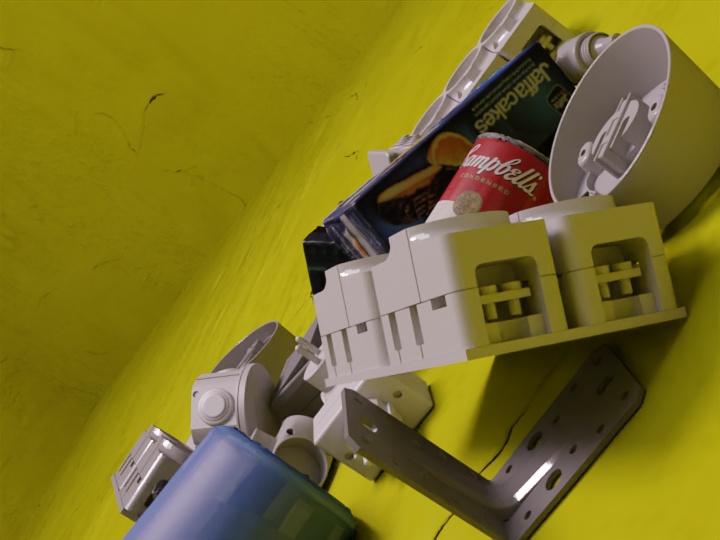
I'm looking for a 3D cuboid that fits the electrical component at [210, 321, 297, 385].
[{"bbox_3d":[-0.107,0.098,1.110,0.099,0.064,0.099,-53,11,15],"label":"electrical component"}]

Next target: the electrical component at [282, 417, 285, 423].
[{"bbox_3d":[-0.083,0.137,0.914,0.076,0.066,0.047,88,-153,-56],"label":"electrical component"}]

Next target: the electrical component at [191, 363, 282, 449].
[{"bbox_3d":[-0.095,0.114,0.835,0.051,0.080,0.080,-8,28,13],"label":"electrical component"}]

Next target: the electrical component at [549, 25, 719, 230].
[{"bbox_3d":[0.139,-0.065,0.543,0.099,0.064,0.099,-52,11,15],"label":"electrical component"}]

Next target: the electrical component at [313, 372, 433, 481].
[{"bbox_3d":[0.008,0.096,0.669,0.065,0.047,0.076,-53,12,11],"label":"electrical component"}]

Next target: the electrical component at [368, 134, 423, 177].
[{"bbox_3d":[0.046,-0.055,0.834,0.048,0.099,0.100,-16,9,-7],"label":"electrical component"}]

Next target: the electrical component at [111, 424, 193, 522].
[{"bbox_3d":[-0.140,0.185,0.885,0.060,0.105,0.186,-57,11,-11],"label":"electrical component"}]

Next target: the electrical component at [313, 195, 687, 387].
[{"bbox_3d":[0.055,0.013,0.529,0.186,0.105,0.060,154,105,-69],"label":"electrical component"}]

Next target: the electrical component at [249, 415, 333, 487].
[{"bbox_3d":[-0.065,0.139,0.772,0.044,0.079,0.077,-56,6,50],"label":"electrical component"}]

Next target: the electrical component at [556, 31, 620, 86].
[{"bbox_3d":[0.166,-0.153,0.765,0.035,0.035,0.061,-59,14,-16],"label":"electrical component"}]

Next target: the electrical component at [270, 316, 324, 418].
[{"bbox_3d":[-0.029,0.081,0.835,0.096,0.061,0.061,-48,13,33],"label":"electrical component"}]

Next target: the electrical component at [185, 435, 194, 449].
[{"bbox_3d":[-0.139,0.173,1.059,0.080,0.051,0.080,-52,11,15],"label":"electrical component"}]

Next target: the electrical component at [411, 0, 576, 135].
[{"bbox_3d":[0.112,-0.154,0.924,0.150,0.062,0.089,-54,11,8],"label":"electrical component"}]

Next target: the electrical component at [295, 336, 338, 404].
[{"bbox_3d":[-0.012,0.072,0.743,0.044,0.079,0.077,-53,11,11],"label":"electrical component"}]
